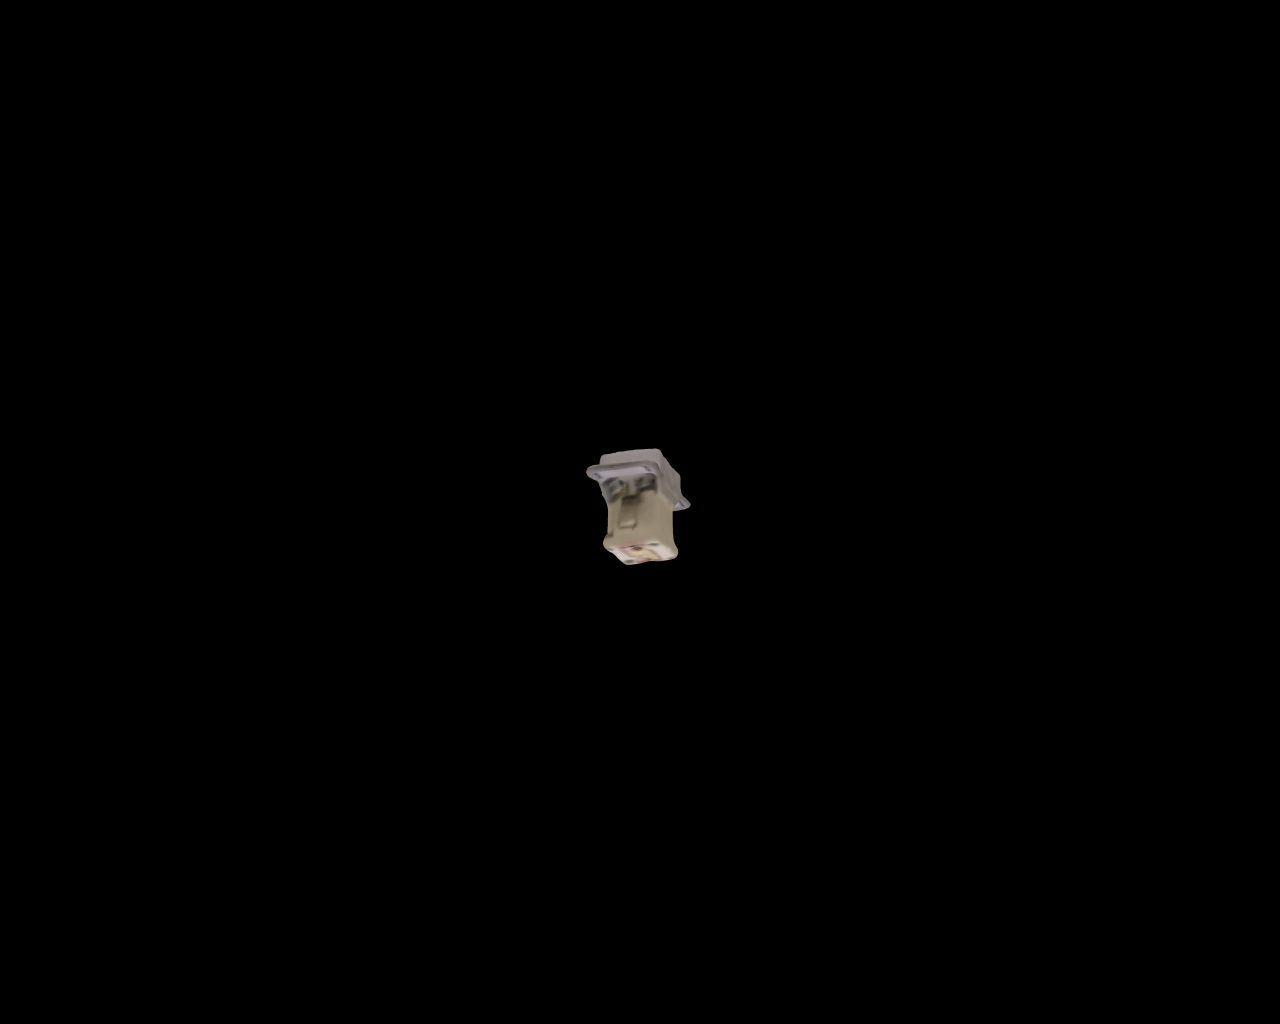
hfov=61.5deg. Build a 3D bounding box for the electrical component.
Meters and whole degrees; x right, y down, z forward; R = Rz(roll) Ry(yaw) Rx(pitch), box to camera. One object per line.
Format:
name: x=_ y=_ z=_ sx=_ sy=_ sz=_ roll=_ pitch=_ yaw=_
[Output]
electrical component: x=0.001 y=-0.003 z=0.650 sx=0.042 sy=0.064 sz=0.081 roll=-7 pitch=-21 yaw=18
